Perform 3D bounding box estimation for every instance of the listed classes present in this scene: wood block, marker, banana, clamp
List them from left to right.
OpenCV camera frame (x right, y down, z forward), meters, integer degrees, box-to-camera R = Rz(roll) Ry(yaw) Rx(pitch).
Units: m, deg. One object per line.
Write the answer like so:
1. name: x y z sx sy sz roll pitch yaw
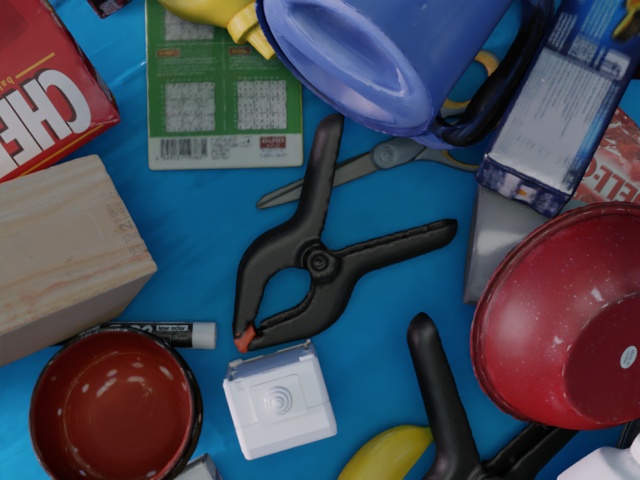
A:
1. wood block: -0.218 0.032 0.647 0.205 0.091 0.090 -23 80 -34
2. marker: -0.132 0.065 0.734 0.121 0.020 0.020 1 88 -1
3. clamp: -0.005 0.001 0.724 0.171 0.039 0.120 -39 94 -1
4. banana: 0.030 0.206 0.723 0.069 0.037 0.198 23 88 0
5. clamp: 0.118 0.159 0.718 0.164 0.036 0.210 8 96 -19

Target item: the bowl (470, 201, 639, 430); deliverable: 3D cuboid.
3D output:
1. bowl: 0.176 0.060 0.654 0.162 0.055 0.162 -7 116 -15

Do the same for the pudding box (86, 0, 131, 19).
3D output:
1. pudding box: -0.169 -0.210 0.707 0.039 0.090 0.113 -32 88 -3

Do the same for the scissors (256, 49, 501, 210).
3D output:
1. scissors: 0.051 -0.079 0.742 0.201 0.016 0.096 -6 90 -1

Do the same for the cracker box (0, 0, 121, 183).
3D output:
1. cracker box: -0.252 -0.125 0.672 0.164 0.072 0.213 -32 115 -1

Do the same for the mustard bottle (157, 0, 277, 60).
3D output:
1. mustard bottle: -0.080 -0.203 0.708 0.096 0.058 0.191 -34 88 0

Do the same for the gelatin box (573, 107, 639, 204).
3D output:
1. gelatin box: 0.199 -0.046 0.737 0.089 0.030 0.073 41 88 1

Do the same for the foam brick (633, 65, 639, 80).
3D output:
1. foam brick: 0.208 -0.141 0.728 0.078 0.053 0.051 6 88 -1

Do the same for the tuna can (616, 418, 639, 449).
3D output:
1. tuna can: 0.227 0.140 0.704 0.033 0.086 0.086 21 88 -2

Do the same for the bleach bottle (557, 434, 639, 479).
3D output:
1. bleach bottle: 0.162 0.227 0.669 0.102 0.068 0.251 27 109 3

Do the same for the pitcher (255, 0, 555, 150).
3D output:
1. pitcher: 0.087 -0.186 0.680 0.145 0.149 0.242 31 73 23

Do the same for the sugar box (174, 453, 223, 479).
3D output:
1. sugar box: -0.076 0.244 0.716 0.093 0.048 0.176 -29 90 -1
